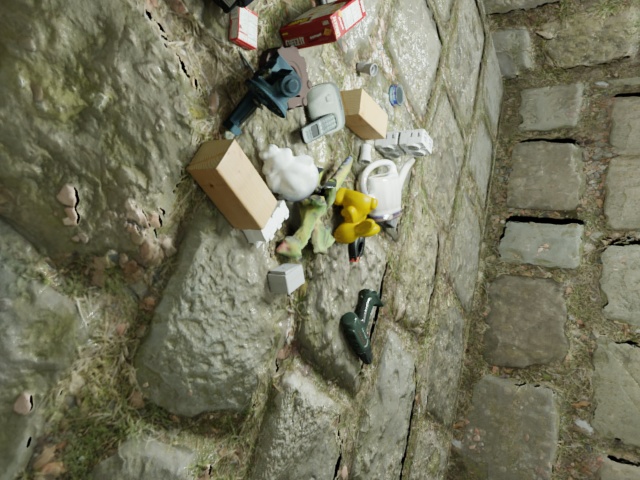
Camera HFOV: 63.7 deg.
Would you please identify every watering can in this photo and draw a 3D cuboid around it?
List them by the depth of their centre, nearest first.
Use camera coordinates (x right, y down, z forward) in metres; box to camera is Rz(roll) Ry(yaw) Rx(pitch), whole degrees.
[{"bbox_3d":[0.256,-0.185,1.871,0.104,0.222,0.351,5,17,42],"label":"watering can"}]

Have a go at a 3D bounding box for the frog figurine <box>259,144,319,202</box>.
[{"bbox_3d":[-0.079,-0.179,1.321,0.138,0.156,0.125,-31,41,-9],"label":"frog figurine"}]

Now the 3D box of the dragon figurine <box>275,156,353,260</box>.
[{"bbox_3d":[0.005,-0.076,1.505,0.123,0.238,0.417,16,33,28],"label":"dragon figurine"}]
